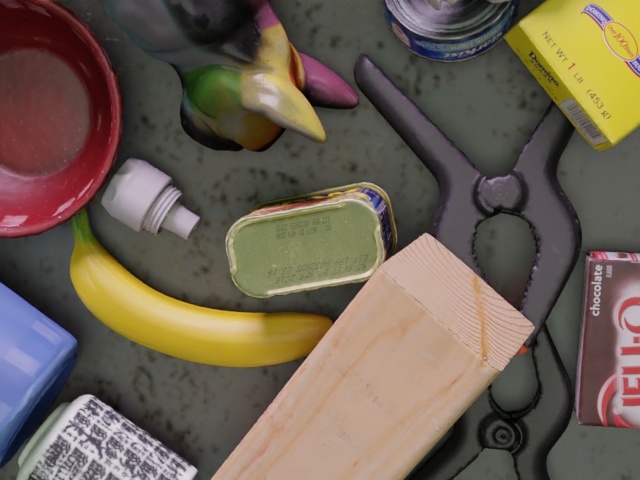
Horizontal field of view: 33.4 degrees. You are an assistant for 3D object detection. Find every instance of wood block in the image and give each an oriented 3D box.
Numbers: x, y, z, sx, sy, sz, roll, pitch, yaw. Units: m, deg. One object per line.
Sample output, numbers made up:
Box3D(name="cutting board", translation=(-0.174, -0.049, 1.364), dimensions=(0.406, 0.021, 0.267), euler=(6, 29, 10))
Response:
Box3D(name="wood block", translation=(0.026, 0.108, 0.657), dimensions=(0.090, 0.090, 0.206), euler=(42, 115, 10))

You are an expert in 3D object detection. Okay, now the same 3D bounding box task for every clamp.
Box3D(name="clamp", translation=(0.103, -0.033, 0.676), dimensions=(0.164, 0.036, 0.210), euler=(0, 88, 9))
Box3D(name="clamp", translation=(0.129, 0.134, 0.703), dimensions=(0.120, 0.039, 0.171), euler=(22, 99, 2))

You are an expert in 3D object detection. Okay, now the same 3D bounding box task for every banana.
Box3D(name="banana", translation=(-0.090, 0.048, 0.716), dimensions=(0.198, 0.037, 0.070), euler=(23, 112, 2))

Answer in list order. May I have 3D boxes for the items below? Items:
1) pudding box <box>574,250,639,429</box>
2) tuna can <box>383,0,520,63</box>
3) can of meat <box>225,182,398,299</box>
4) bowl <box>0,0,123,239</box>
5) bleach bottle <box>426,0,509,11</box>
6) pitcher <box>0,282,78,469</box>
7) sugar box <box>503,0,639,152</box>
Box3D(name="pudding box", translation=(0.212, 0.065, 0.683), dimensions=(0.090, 0.039, 0.113), euler=(2, 98, 7))
Box3D(name="tuna can", translation=(0.080, -0.156, 0.659), dimensions=(0.086, 0.033, 0.086), euler=(-2, 77, 9))
Box3D(name="can of meat", translation=(-0.005, 0.001, 0.679), dimensions=(0.102, 0.084, 0.057), euler=(-11, 96, 8))
Box3D(name="bowl", translation=(-0.202, -0.084, 0.707), dimensions=(0.162, 0.055, 0.162), euler=(1, 98, 7))
Box3D(name="bleach bottle", translation=(0.155, -0.225, 0.613), dimensions=(0.251, 0.068, 0.102), euler=(-37, 82, 0))
Box3D(name="pitcher", translation=(-0.282, 0.041, 0.694), dimensions=(0.243, 0.149, 0.145), euler=(33, 88, -2))
Box3D(name="sugar box", translation=(0.208, -0.142, 0.635), dimensions=(0.176, 0.048, 0.093), euler=(-39, 92, -2))
